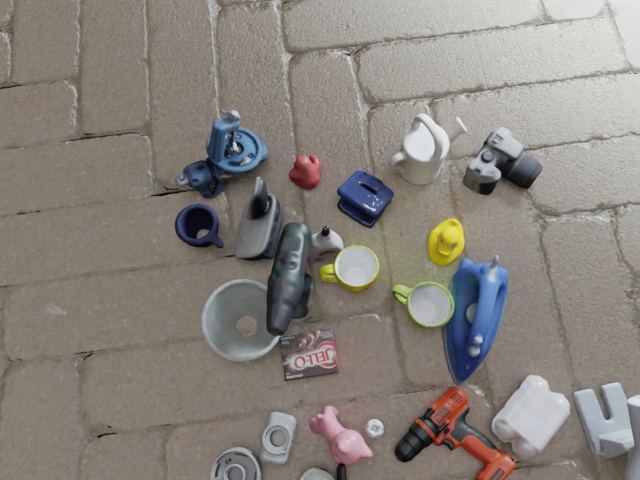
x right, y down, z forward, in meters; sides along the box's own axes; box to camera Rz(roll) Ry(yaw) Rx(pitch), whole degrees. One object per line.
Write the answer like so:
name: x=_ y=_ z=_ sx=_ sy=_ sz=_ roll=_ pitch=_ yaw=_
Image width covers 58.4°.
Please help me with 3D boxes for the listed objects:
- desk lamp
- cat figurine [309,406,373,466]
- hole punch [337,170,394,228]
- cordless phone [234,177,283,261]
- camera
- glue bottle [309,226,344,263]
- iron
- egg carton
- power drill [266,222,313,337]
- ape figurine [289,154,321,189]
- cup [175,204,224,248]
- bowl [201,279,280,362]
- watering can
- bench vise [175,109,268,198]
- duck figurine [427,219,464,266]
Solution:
desk lamp: x=0.568 y=0.361 z=1.028 sx=0.118 sy=0.213 sz=0.203 roll=-13 pitch=72 yaw=-3
cat figurine: x=0.037 y=0.374 z=1.081 sx=0.067 sy=0.118 sz=0.127 roll=-43 pitch=76 yaw=-12
hole punch: x=0.097 y=-0.099 z=1.248 sx=0.108 sy=0.091 sz=0.101 roll=33 pitch=75 yaw=11
cordless phone: x=-0.135 y=-0.042 z=1.183 sx=0.094 sy=0.185 sz=0.147 roll=6 pitch=72 yaw=3
camera: x=0.410 y=-0.164 z=1.260 sx=0.136 sy=0.101 sz=0.143 roll=34 pitch=76 yaw=11
glue bottle: x=0.011 y=0.004 z=1.172 sx=0.078 sy=0.173 sz=0.037 roll=-14 pitch=72 yaw=-4
iron: x=0.313 y=0.156 z=1.136 sx=0.118 sy=0.141 sz=0.258 roll=14 pitch=73 yaw=5
egg carton: x=0.410 y=0.345 z=1.111 sx=0.107 sy=0.069 sz=0.150 roll=40 pitch=77 yaw=13
power drill: x=-0.058 y=0.090 z=1.127 sx=0.075 sy=0.208 sz=0.230 roll=7 pitch=72 yaw=3
ape figurine: x=-0.033 y=-0.159 z=1.268 sx=0.078 sy=0.092 sz=0.076 roll=-18 pitch=73 yaw=-5
cup: x=-0.244 y=-0.013 z=1.222 sx=0.117 sy=0.095 sz=0.092 roll=38 pitch=76 yaw=12
bowl: x=-0.155 y=0.169 z=1.173 sx=0.167 sy=0.075 sz=0.167 roll=0 pitch=72 yaw=1
watering can: x=0.230 y=-0.207 z=1.227 sx=0.101 sy=0.194 sz=0.173 roll=39 pitch=77 yaw=13
bench vise: x=-0.208 y=-0.175 z=1.209 sx=0.121 sy=0.220 sz=0.207 roll=38 pitch=76 yaw=12
duck figurine: x=0.273 y=-0.003 z=1.217 sx=0.077 sy=0.086 sz=0.105 roll=23 pitch=74 yaw=8
